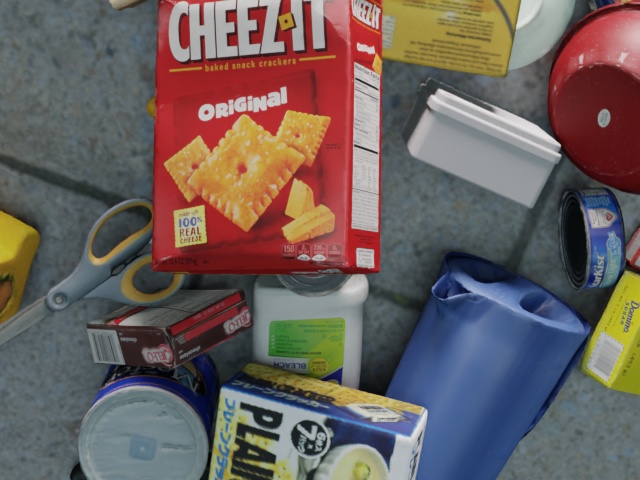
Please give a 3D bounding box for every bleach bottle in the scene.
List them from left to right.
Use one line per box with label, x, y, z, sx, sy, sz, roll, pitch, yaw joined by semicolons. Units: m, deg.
bleach bottle;-0.007;0.154;0.943;0.102;0.068;0.251;-1;106;3

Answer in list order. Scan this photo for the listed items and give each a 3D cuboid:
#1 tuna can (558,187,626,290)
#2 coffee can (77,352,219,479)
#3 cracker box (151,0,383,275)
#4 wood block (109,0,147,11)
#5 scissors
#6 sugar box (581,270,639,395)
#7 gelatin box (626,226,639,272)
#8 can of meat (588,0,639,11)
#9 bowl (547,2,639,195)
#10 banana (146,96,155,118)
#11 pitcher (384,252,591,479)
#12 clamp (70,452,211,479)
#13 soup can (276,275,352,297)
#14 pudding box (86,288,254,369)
tuna can;0.228;-0.001;0.898;0.033;0.086;0.086;-5;104;-2
coffee can;-0.140;0.147;0.898;0.103;0.140;0.103;0;104;-1
cracker box;-0.041;-0.081;0.797;0.164;0.072;0.214;0;87;24
wood block;-0.079;-0.262;0.826;0.206;0.091;0.090;-23;103;4
scissors;-0.190;0.054;0.859;0.096;0.016;0.202;42;91;-16
sugar box;0.309;0.091;0.906;0.176;0.048;0.093;15;105;-31
gelatin box;0.317;-0.002;0.928;0.073;0.030;0.089;26;102;-9
can of meat;0.263;-0.216;0.862;0.102;0.057;0.084;-23;105;4
bowl;0.238;-0.102;0.840;0.162;0.055;0.162;23;126;35
banana;-0.044;-0.102;0.896;0.198;0.037;0.069;-10;86;0
pitcher;0.126;0.144;0.918;0.149;0.145;0.243;26;106;5
clamp;-0.141;0.226;0.959;0.172;0.039;0.120;-31;106;19
soup can;-0.006;0.001;0.885;0.068;0.102;0.068;0;104;-1
pudding box;-0.125;0.071;0.881;0.114;0.089;0.039;-1;107;44
